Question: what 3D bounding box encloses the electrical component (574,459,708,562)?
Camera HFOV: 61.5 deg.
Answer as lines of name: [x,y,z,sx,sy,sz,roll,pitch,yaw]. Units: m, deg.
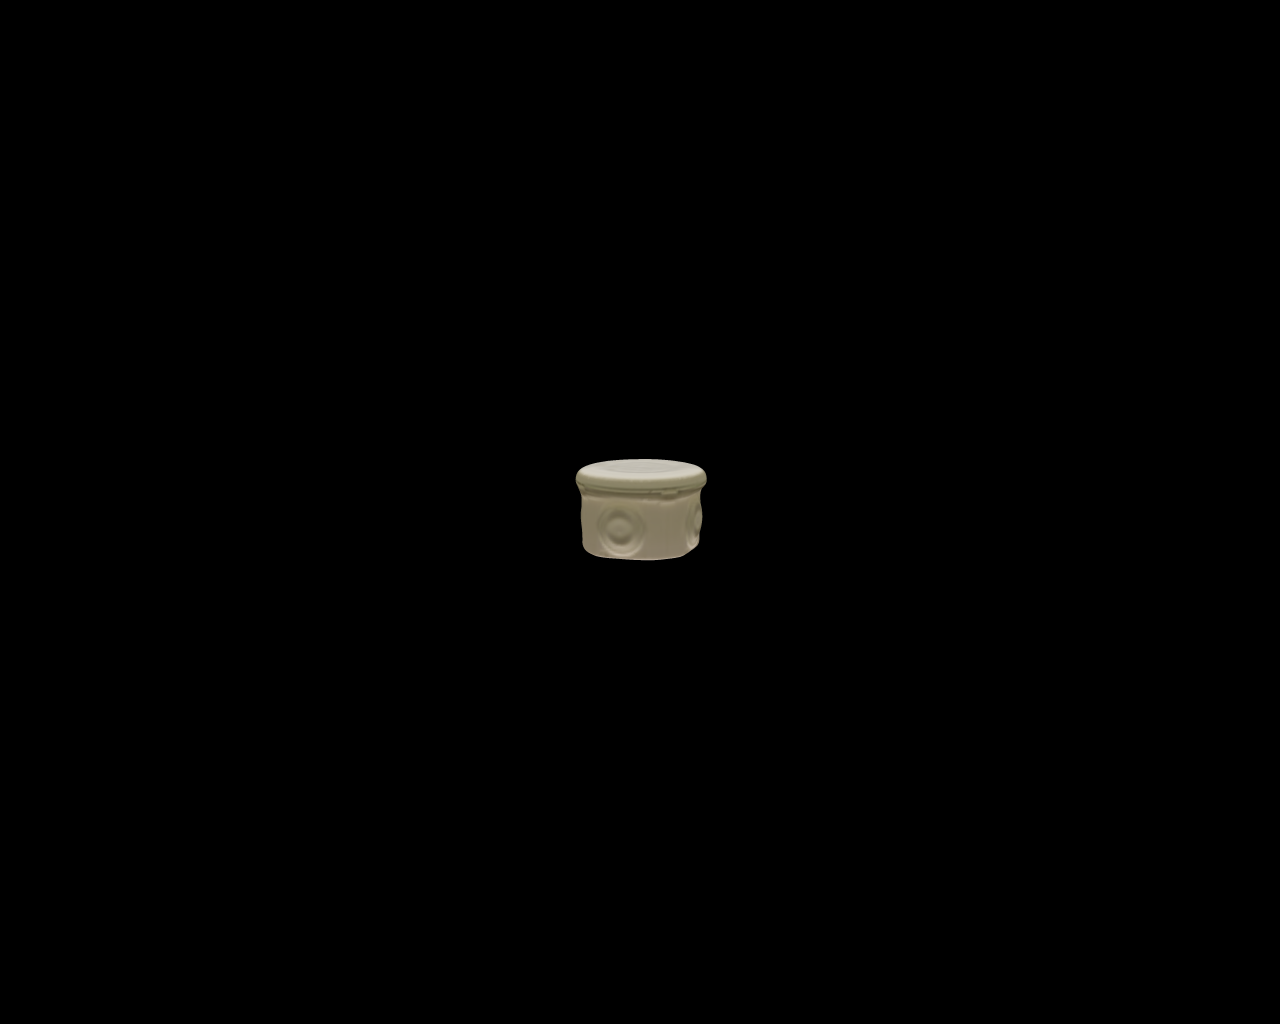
electrical component: [0.001,-0.003,0.650,0.080,0.051,0.080,0,11,0]
